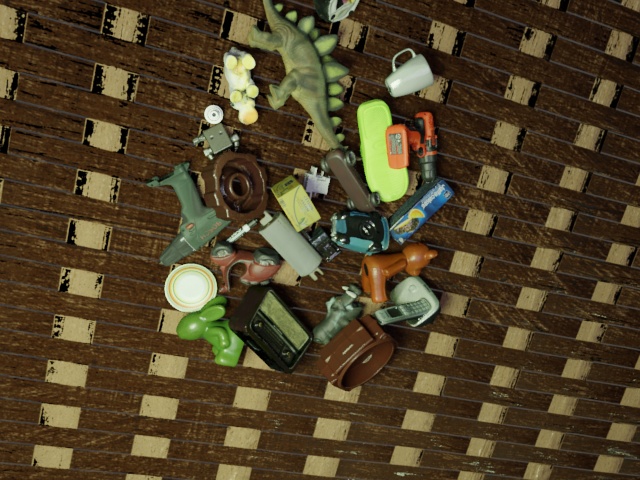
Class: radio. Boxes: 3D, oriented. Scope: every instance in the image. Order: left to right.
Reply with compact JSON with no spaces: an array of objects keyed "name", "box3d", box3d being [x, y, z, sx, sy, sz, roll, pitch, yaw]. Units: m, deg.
[{"name":"radio","box3d":[-0.123,0.232,1.377,0.229,0.073,0.131,53,55,-33]}]

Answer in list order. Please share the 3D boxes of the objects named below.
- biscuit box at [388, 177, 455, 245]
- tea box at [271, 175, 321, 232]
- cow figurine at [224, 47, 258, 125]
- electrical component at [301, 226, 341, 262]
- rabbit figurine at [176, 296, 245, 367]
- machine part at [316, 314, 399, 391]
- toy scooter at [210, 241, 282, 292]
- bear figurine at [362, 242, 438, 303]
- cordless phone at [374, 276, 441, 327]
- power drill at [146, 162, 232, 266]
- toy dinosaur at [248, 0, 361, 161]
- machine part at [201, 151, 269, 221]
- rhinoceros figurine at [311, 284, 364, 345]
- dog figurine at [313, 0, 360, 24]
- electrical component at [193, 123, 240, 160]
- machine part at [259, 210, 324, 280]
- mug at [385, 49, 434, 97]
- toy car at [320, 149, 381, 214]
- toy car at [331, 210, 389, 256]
[{"name":"biscuit box","box3d":[0.261,-0.081,1.434,0.202,0.063,0.059,-44,109,2]},{"name":"tea box","box3d":[-0.062,-0.093,1.308,0.068,0.170,0.098,-32,110,-2]},{"name":"cow figurine","box3d":[-0.188,-0.361,1.265,0.068,0.098,0.167,-14,125,-14]},{"name":"electrical component","box3d":[-0.003,-0.004,1.395,0.048,0.075,0.119,-40,105,1]},{"name":"rabbit figurine","box3d":[-0.274,0.228,1.368,0.170,0.121,0.159,20,102,-17]},{"name":"machine part","box3d":[0.104,0.306,1.437,0.201,0.087,0.201,-44,147,1]},{"name":"toy scooter","box3d":[-0.196,0.079,1.376,0.184,0.075,0.135,10,108,-16]},{"name":"bear figurine","box3d":[0.213,0.077,1.440,0.196,0.120,0.131,-10,109,-15]},{"name":"cordless phone","box3d":[0.213,0.173,1.436,0.184,0.147,0.088,-7,128,-22]},{"name":"power drill","box3d":[-0.335,-0.070,1.307,0.232,0.086,0.207,-31,104,-4]},{"name":"toy dinosaur","box3d":[-0.034,-0.386,1.277,0.199,0.105,0.470,-23,111,-8]},{"name":"machine part","box3d":[-0.201,-0.127,1.286,0.179,0.056,0.179,5,83,-46]},{"name":"rhinoceros figurine","box3d":[0.053,0.206,1.464,0.112,0.073,0.190,37,95,-10]},{"name":"dog figurine","box3d":[0.004,-0.634,1.224,0.108,0.191,0.219,-31,79,-21]},{"name":"electrical component","box3d":[-0.245,-0.235,1.303,0.102,0.045,0.078,-34,91,-3]},{"name":"machine part","box3d":[-0.075,0.010,1.381,0.079,0.079,0.243,-41,107,1]},{"name":"mug","box3d":[0.213,-0.410,1.333,0.107,0.081,0.109,-29,113,6]},{"name":"toy car","box3d":[0.081,-0.148,1.358,0.089,0.053,0.202,-14,128,34]},{"name":"toy car","box3d":[0.093,-0.013,1.392,0.162,0.103,0.109,5,69,-19]}]
